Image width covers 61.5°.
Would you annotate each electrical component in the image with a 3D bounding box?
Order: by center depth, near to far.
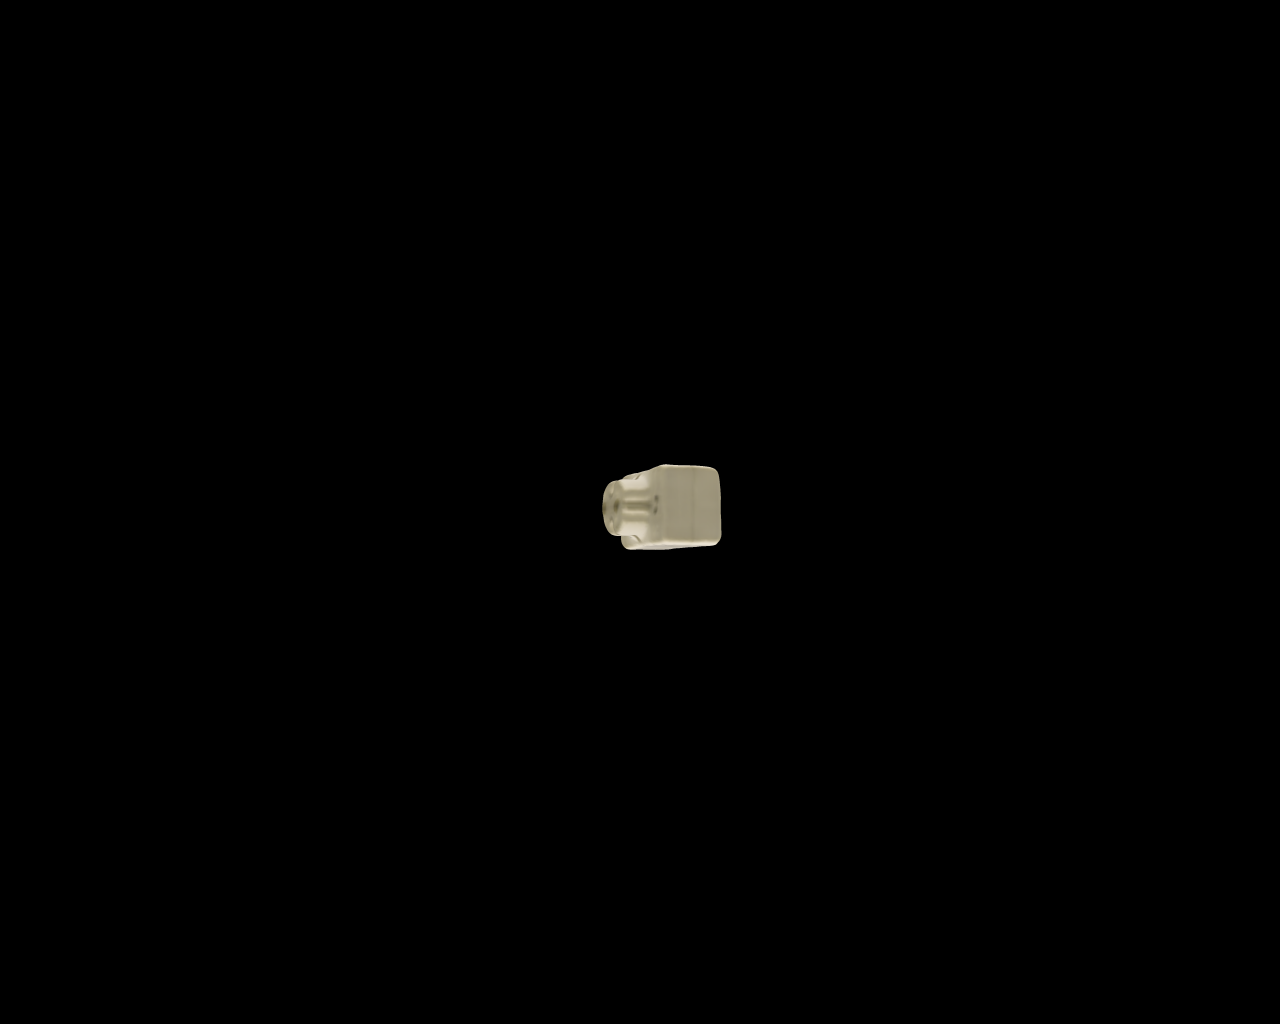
[{"bbox_3d":[0.001,-0.003,0.650,0.077,0.047,0.065,2,-5,-24],"label":"electrical component"}]
